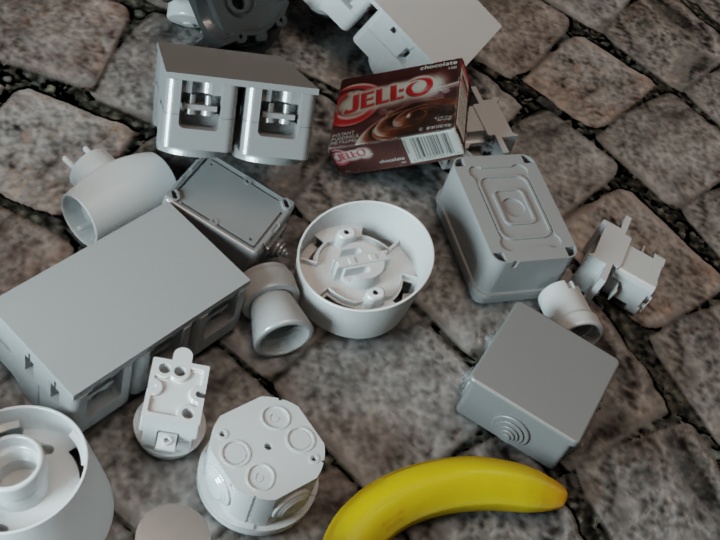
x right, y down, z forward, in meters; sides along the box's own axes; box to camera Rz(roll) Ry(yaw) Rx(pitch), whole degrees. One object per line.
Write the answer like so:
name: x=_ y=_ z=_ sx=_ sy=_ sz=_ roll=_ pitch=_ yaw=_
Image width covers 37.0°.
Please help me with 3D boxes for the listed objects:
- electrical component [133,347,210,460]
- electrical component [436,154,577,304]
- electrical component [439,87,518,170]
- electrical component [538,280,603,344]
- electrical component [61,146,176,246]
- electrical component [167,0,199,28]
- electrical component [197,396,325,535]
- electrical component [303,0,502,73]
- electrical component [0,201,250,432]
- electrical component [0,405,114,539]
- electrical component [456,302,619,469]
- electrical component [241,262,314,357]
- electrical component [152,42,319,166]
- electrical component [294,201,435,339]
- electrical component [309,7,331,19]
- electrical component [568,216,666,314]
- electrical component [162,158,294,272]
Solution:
electrical component: x=-0.123 y=0.093 z=0.703 sx=0.048 sy=0.055 sz=0.066 roll=11 pitch=51 yaw=-8
electrical component: x=0.116 y=-0.033 z=0.873 sx=0.078 sy=0.057 sz=0.113 roll=-5 pitch=54 yaw=-20
electrical component: x=0.097 y=-0.117 z=0.944 sx=0.064 sy=0.042 sz=0.081 roll=-7 pitch=55 yaw=-20
electrical component: x=0.164 y=0.036 z=0.845 sx=0.040 sy=0.040 sz=0.046 roll=-2 pitch=48 yaw=-18
electrical component: x=-0.193 y=-0.065 z=0.816 sx=0.079 sy=0.043 sz=0.077 roll=43 pitch=53 yaw=18
electrical component: x=-0.149 y=-0.253 z=0.961 sx=0.040 sy=0.040 sz=0.078 roll=8 pitch=87 yaw=-11
electrical component: x=-0.064 y=0.126 z=0.698 sx=0.080 sy=0.051 sz=0.080 roll=8 pitch=51 yaw=-10
electrical component: x=0.026 y=-0.249 z=0.983 sx=0.186 sy=0.060 sz=0.105 roll=45 pitch=51 yaw=-7
electrical component: x=-0.163 y=0.032 z=0.735 sx=0.089 sy=0.061 sz=0.150 roll=42 pitch=53 yaw=17
electrical component: x=-0.205 y=0.134 z=0.657 sx=0.099 sy=0.064 sz=0.099 roll=0 pitch=48 yaw=0
electrical component: x=0.129 y=0.085 z=0.789 sx=0.100 sy=0.048 sz=0.099 roll=31 pitch=51 yaw=9
electrical component: x=-0.063 y=0.028 z=0.779 sx=0.045 sy=0.045 sz=0.055 roll=-8 pitch=55 yaw=-22
electrical component: x=-0.103 y=-0.129 z=0.829 sx=0.105 sy=0.060 sz=0.186 roll=4 pitch=17 yaw=-14
electrical component: x=0.000 y=0.000 z=0.808 sx=0.099 sy=0.064 sz=0.099 roll=8 pitch=51 yaw=-10
electrical component: x=-0.026 y=-0.269 z=1.030 sx=0.040 sy=0.040 sz=0.046 roll=23 pitch=44 yaw=2
electrical component: x=0.214 y=0.000 z=0.887 sx=0.064 sy=0.042 sz=0.081 roll=29 pitch=51 yaw=5
electrical component: x=-0.098 y=-0.031 z=0.810 sx=0.096 sy=0.061 sz=0.061 roll=32 pitch=50 yaw=2
